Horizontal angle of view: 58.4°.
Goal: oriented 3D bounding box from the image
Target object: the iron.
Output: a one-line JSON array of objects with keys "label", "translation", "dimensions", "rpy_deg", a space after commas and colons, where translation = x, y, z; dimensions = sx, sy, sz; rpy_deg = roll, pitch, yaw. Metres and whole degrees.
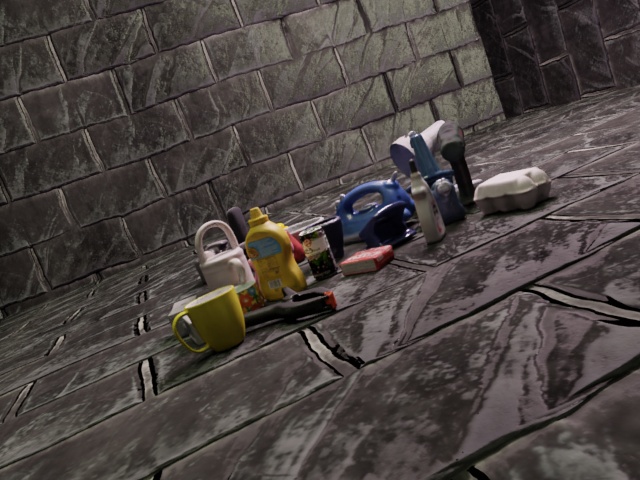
[{"label": "iron", "translation": [0.118, -0.079, 1.469], "dimensions": [0.257, 0.141, 0.119], "rpy_deg": [-15, 10, 31]}]

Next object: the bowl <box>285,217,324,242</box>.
[{"label": "bowl", "translation": [-0.056, -0.002, 1.617], "dimensions": [0.167, 0.075, 0.167], "rpy_deg": [-20, 9, 4]}]

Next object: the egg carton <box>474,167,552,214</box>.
[{"label": "egg carton", "translation": [0.404, -0.103, 1.205], "dimensions": [0.107, 0.069, 0.150], "rpy_deg": [-26, 11, -33]}]

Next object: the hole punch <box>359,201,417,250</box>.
[{"label": "hole punch", "translation": [0.143, -0.031, 1.289], "dimensions": [0.109, 0.091, 0.100], "rpy_deg": [-26, 10, -31]}]

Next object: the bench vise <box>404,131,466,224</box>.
[{"label": "bench vise", "translation": [0.268, -0.153, 1.324], "dimensions": [0.122, 0.220, 0.207], "rpy_deg": [-23, 9, -17]}]

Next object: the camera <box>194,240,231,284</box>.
[{"label": "camera", "translation": [-0.287, 0.052, 1.725], "dimensions": [0.136, 0.101, 0.143], "rpy_deg": [-16, 10, 26]}]

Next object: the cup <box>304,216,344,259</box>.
[{"label": "cup", "translation": [0.012, 0.005, 1.353], "dimensions": [0.091, 0.095, 0.118], "rpy_deg": [-12, 12, 42]}]

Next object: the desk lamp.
[{"label": "desk lamp", "translation": [0.316, -0.211, 1.586], "dimensions": [0.203, 0.213, 0.117], "rpy_deg": [-24, 10, -21]}]

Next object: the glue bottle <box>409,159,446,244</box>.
[{"label": "glue bottle", "translation": [0.212, -0.082, 1.174], "dimensions": [0.037, 0.173, 0.078], "rpy_deg": [-17, 10, 23]}]

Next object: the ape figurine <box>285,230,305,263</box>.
[{"label": "ape figurine", "translation": [-0.083, 0.018, 1.498], "dimensions": [0.076, 0.092, 0.078], "rpy_deg": [-15, 10, 30]}]

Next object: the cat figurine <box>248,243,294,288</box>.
[{"label": "cat figurine", "translation": [-0.103, 0.046, 1.289], "dimensions": [0.128, 0.118, 0.067], "rpy_deg": [-25, 10, -27]}]

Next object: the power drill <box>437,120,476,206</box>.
[{"label": "power drill", "translation": [0.347, -0.196, 1.442], "dimensions": [0.075, 0.208, 0.230], "rpy_deg": [-18, 9, 16]}]

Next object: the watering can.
[{"label": "watering can", "translation": [-0.213, 0.054, 1.240], "dimensions": [0.172, 0.194, 0.101], "rpy_deg": [-14, 11, 36]}]

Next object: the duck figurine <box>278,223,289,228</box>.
[{"label": "duck figurine", "translation": [-0.120, -0.007, 1.755], "dimensions": [0.077, 0.086, 0.105], "rpy_deg": [-14, 11, 34]}]

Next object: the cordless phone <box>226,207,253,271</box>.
[{"label": "cordless phone", "translation": [-0.244, 0.009, 1.613], "dimensions": [0.094, 0.185, 0.148], "rpy_deg": [-14, 11, 35]}]
